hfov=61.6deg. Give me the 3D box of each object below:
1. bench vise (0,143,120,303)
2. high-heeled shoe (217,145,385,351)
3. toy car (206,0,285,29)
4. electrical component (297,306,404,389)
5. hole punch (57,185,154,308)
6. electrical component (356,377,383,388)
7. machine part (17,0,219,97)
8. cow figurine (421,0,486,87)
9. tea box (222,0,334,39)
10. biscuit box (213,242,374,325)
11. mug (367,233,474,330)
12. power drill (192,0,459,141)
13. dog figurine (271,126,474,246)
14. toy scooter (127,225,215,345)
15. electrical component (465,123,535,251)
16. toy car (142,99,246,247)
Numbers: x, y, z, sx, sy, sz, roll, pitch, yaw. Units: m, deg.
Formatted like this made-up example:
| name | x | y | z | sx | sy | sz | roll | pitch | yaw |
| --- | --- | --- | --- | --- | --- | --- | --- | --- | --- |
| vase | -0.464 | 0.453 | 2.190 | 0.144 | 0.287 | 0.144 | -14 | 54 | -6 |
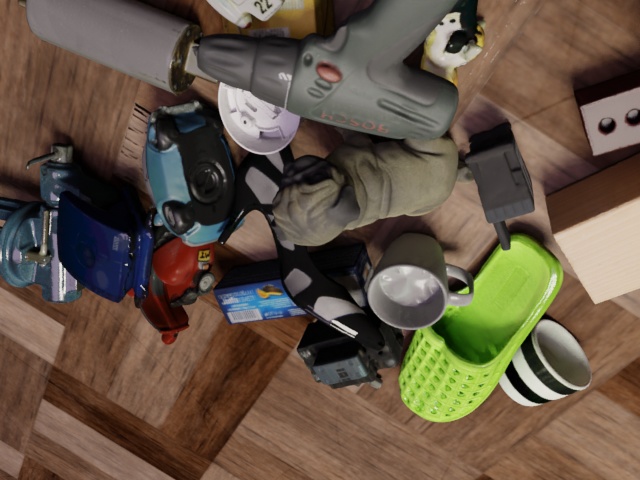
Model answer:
| name | x | y | z | sx | sy | sz | roll | pitch | yaw |
| --- | --- | --- | --- | --- | --- | --- | --- | --- | --- |
| bench vise | -0.399 | -0.029 | 0.723 | 0.241 | 0.129 | 0.223 | 11 | 118 | 8 |
| high-heeled shoe | -0.001 | -0.002 | 0.590 | 0.249 | 0.086 | 0.145 | 35 | 86 | 11 |
| toy car | -0.100 | -0.271 | 0.438 | 0.073 | 0.056 | 0.201 | -30 | 104 | 31 |
| electrical component | 0.040 | 0.116 | 0.647 | 0.115 | 0.134 | 0.058 | -22 | 110 | 25 |
| hole punch | -0.255 | 0.005 | 0.642 | 0.116 | 0.092 | 0.142 | 47 | 129 | 38 |
| electrical component | 0.050 | 0.168 | 0.739 | 0.094 | 0.021 | 0.063 | 29 | 123 | 1 |
| machine part | -0.216 | -0.221 | 0.574 | 0.243 | 0.079 | 0.079 | 23 | 123 | 4 |
| cow figurine | 0.107 | -0.210 | 0.470 | 0.098 | 0.068 | 0.167 | -16 | 129 | 29 |
| tea box | -0.045 | -0.264 | 0.498 | 0.098 | 0.068 | 0.169 | 4 | 118 | 16 |
| biscuit box | -0.034 | 0.058 | 0.680 | 0.203 | 0.063 | 0.059 | -10 | 115 | 24 |
| mug | 0.113 | 0.036 | 0.592 | 0.110 | 0.107 | 0.080 | 3 | 120 | 13 |
| power drill | 0.025 | -0.168 | 0.418 | 0.232 | 0.086 | 0.207 | 19 | 141 | -12 |
| dog figurine | 0.058 | -0.047 | 0.514 | 0.172 | 0.190 | 0.121 | -3 | 118 | 18 |
| toy scooter | -0.195 | 0.060 | 0.709 | 0.184 | 0.075 | 0.135 | -32 | 73 | 35 |
| electrical component | 0.187 | -0.049 | 0.539 | 0.048 | 0.075 | 0.119 | -18 | 107 | 27 |
| toy car | -0.161 | -0.075 | 0.627 | 0.103 | 0.109 | 0.161 | -1 | 111 | 42 |
